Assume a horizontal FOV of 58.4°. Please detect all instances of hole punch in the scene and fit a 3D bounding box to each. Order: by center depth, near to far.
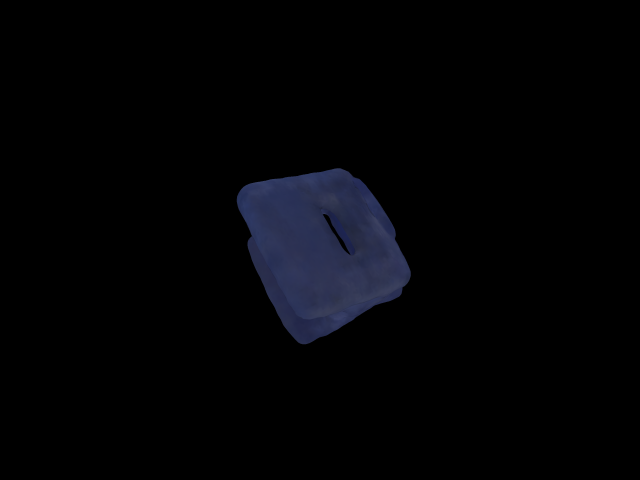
[{"bbox_3d":[0.004,0.001,0.400,0.101,0.091,0.108,-26,69,-11],"label":"hole punch"}]
